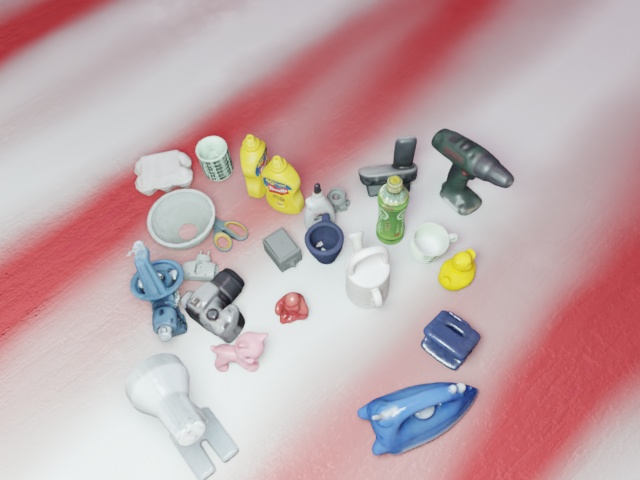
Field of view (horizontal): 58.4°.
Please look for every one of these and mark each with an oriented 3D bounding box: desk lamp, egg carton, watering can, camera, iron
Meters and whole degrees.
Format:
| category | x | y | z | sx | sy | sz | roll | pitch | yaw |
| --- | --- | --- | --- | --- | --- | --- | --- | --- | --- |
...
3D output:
| category | x | y | z | sx | sy | sz | roll | pitch | yaw |
| --- | --- | --- | --- | --- | --- | --- | --- | --- | --- |
| desk lamp | -0.265 | 0.339 | 1.109 | 0.118 | 0.214 | 0.202 | -38 | 65 | -17 |
| egg carton | -0.408 | -0.176 | 1.497 | 0.150 | 0.069 | 0.107 | -13 | 60 | -4 |
| watering can | 0.100 | 0.062 | 1.259 | 0.101 | 0.194 | 0.172 | -35 | 64 | -16 |
| camera | -0.223 | 0.135 | 1.289 | 0.143 | 0.101 | 0.137 | 32 | 67 | 20 |
| iron | 0.207 | 0.326 | 1.131 | 0.258 | 0.141 | 0.118 | -20 | 61 | -8 |

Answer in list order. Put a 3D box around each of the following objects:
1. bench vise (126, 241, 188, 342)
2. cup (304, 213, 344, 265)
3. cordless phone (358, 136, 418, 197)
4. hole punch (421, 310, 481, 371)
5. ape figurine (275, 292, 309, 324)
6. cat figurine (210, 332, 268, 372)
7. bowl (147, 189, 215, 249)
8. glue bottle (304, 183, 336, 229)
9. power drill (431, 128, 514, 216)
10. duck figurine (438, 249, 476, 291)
| category | x | y | z | sx | sy | sz | roll | pitch | yaw |
| --- | --- | --- | --- | --- | --- | --- | --- | --- | --- |
| bench vise | -0.344 | 0.106 | 1.244 | 0.121 | 0.220 | 0.207 | -30 | 63 | -13 |
| cup | 0.012 | 0.005 | 1.354 | 0.091 | 0.095 | 0.118 | 1 | 60 | 4 |
| cordless phone | 0.169 | -0.195 | 1.408 | 0.147 | 0.185 | 0.094 | -10 | 60 | -2 |
| hole punch | 0.279 | 0.205 | 1.226 | 0.108 | 0.091 | 0.101 | 35 | 68 | 21 |
| ape figurine | -0.062 | 0.145 | 1.279 | 0.077 | 0.092 | 0.076 | 23 | 64 | 16 |
| cat figurine | -0.170 | 0.233 | 1.220 | 0.127 | 0.118 | 0.067 | -3 | 60 | 2 |
| bowl | -0.333 | -0.040 | 1.412 | 0.167 | 0.075 | 0.167 | -1 | 60 | 3 |
| glue bottle | -0.004 | -0.082 | 1.360 | 0.078 | 0.173 | 0.037 | -18 | 60 | -7 |
| power drill | 0.353 | -0.154 | 1.361 | 0.076 | 0.208 | 0.229 | -35 | 64 | -15 |
| duck figurine | 0.318 | 0.062 | 1.309 | 0.105 | 0.086 | 0.077 | -40 | 65 | -18 |
